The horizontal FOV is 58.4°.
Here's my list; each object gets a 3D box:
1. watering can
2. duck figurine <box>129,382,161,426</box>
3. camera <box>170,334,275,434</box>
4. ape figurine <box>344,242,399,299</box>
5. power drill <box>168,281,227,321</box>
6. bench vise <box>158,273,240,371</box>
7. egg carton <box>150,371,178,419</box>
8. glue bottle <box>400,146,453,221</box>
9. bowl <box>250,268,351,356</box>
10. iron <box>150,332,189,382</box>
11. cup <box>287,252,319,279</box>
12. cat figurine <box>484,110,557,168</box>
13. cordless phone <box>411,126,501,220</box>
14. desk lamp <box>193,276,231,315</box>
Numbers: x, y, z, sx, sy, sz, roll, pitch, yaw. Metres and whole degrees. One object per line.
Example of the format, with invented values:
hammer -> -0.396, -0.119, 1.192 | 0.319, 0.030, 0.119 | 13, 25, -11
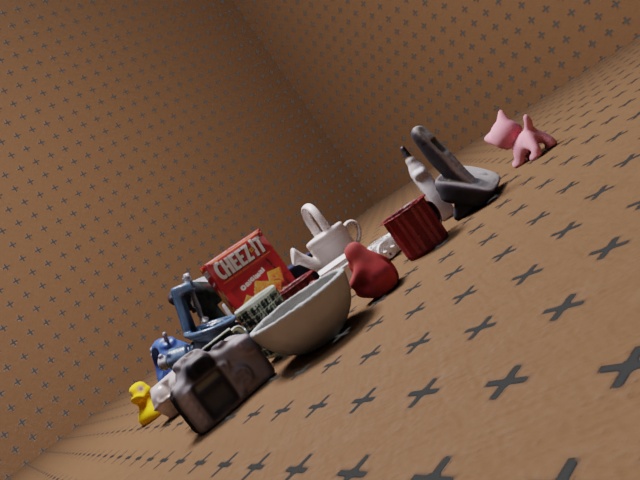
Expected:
watering can -> 0.013, 0.004, 1.312 | 0.173, 0.194, 0.100 | -37, 3, -36
duck figurine -> -0.384, 0.352, 1.267 | 0.077, 0.086, 0.104 | -35, 2, 4
camera -> -0.164, 0.205, 0.852 | 0.143, 0.101, 0.136 | -36, 2, -32
ape figurine -> 0.072, 0.042, 0.874 | 0.078, 0.092, 0.076 | -35, 2, -10
power drill -> -0.263, 0.187, 1.388 | 0.075, 0.208, 0.230 | -35, 2, 9
bench vise -> -0.279, 0.197, 1.247 | 0.208, 0.220, 0.121 | -36, 2, -15
egg carton -> -0.262, 0.282, 1.123 | 0.107, 0.069, 0.150 | -35, 2, 16
glue bottle -> 0.215, -0.120, 1.172 | 0.037, 0.173, 0.078 | -35, 2, 10
bowl -> -0.014, 0.116, 0.826 | 0.167, 0.075, 0.167 | -35, 2, 2
iron -> -0.378, 0.307, 1.433 | 0.119, 0.141, 0.257 | -37, 2, -35
cup -> -0.044, 0.098, 1.489 | 0.117, 0.095, 0.092 | -34, 3, 37
cat figurine -> 0.397, -0.214, 1.164 | 0.067, 0.118, 0.127 | -36, 2, -16
cordless phone -> 0.246, -0.144, 1.060 | 0.094, 0.185, 0.148 | -34, 2, 28
desk lamp -> -0.262, 0.176, 1.568 | 0.203, 0.213, 0.118 | -35, 2, -2
